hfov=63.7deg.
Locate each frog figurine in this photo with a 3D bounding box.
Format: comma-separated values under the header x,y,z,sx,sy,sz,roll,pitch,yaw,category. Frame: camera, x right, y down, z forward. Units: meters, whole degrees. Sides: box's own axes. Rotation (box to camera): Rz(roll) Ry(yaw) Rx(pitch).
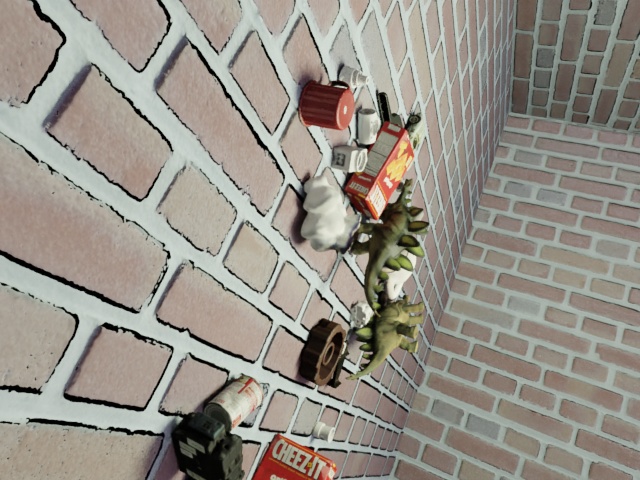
x,y,z,sx,sy,sz,roll,pitch,yaw,category
0.003,-0.056,1.122,0.158,0.122,0.139,47,64,-21,frog figurine

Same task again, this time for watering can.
x,y,z,sx,sy,sz,roll,pitch,yaw,category
0.272,0.022,1.717,0.221,0.104,0.352,50,56,-60,watering can
